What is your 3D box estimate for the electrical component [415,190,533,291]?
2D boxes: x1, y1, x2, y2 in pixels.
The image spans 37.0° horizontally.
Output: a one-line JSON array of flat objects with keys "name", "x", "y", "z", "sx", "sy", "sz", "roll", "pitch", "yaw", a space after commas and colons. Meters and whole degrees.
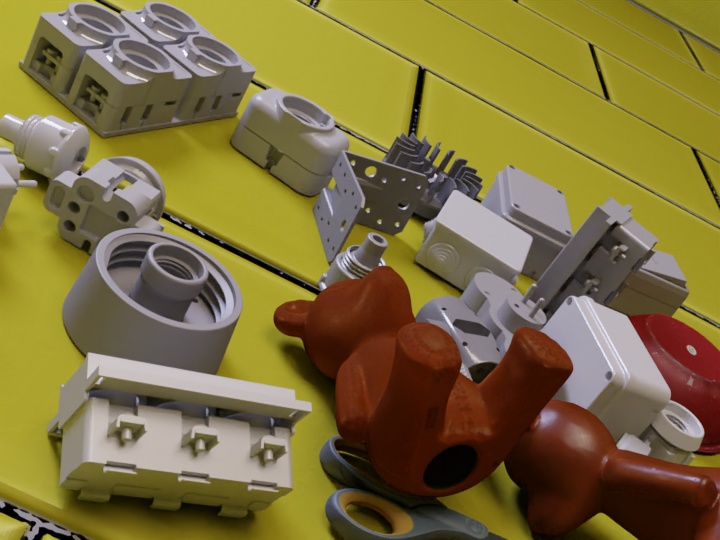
[{"name": "electrical component", "x": 0.104, "y": -0.019, "z": 0.987, "sx": 0.100, "sy": 0.048, "sz": 0.099, "roll": 32, "pitch": 27, "yaw": 2}]

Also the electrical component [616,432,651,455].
[{"name": "electrical component", "x": 0.210, "y": 0.155, "z": 0.809, "sx": 0.055, "sy": 0.045, "sz": 0.045, "roll": 37, "pitch": 28, "yaw": 13}]

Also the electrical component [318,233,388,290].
[{"name": "electrical component", "x": 0.000, "y": 0.000, "z": 0.836, "sx": 0.048, "sy": 0.062, "sz": 0.048, "roll": 24, "pitch": 28, "yaw": -14}]

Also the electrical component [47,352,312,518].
[{"name": "electrical component", "x": -0.098, "y": 0.092, "z": 0.583, "sx": 0.121, "sy": 0.079, "sz": 0.063, "roll": 14, "pitch": 54, "yaw": -29}]

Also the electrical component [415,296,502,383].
[{"name": "electrical component", "x": 0.061, "y": 0.057, "z": 0.822, "sx": 0.079, "sy": 0.043, "sz": 0.077, "roll": 12, "pitch": 33, "yaw": -33}]

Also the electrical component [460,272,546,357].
[{"name": "electrical component", "x": 0.127, "y": 0.045, "z": 0.876, "sx": 0.052, "sy": 0.073, "sz": 0.138, "roll": 18, "pitch": 30, "yaw": -24}]

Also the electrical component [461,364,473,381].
[{"name": "electrical component", "x": 0.064, "y": 0.098, "z": 0.758, "sx": 0.043, "sy": 0.043, "sz": 0.081, "roll": 18, "pitch": 30, "yaw": -24}]

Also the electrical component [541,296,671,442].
[{"name": "electrical component", "x": 0.189, "y": 0.084, "z": 0.870, "sx": 0.057, "sy": 0.078, "sz": 0.113, "roll": 21, "pitch": 29, "yaw": -24}]

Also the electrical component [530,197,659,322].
[{"name": "electrical component", "x": 0.210, "y": 0.003, "z": 0.976, "sx": 0.063, "sy": 0.121, "sz": 0.079, "roll": 41, "pitch": 29, "yaw": 13}]

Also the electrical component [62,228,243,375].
[{"name": "electrical component", "x": -0.126, "y": 0.018, "z": 0.683, "sx": 0.108, "sy": 0.060, "sz": 0.108, "roll": 24, "pitch": 28, "yaw": -14}]

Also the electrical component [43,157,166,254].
[{"name": "electrical component", "x": -0.170, "y": -0.045, "z": 0.748, "sx": 0.078, "sy": 0.058, "sz": 0.057, "roll": 30, "pitch": 30, "yaw": -1}]

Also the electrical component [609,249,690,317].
[{"name": "electrical component", "x": 0.281, "y": 0.008, "z": 1.105, "sx": 0.096, "sy": 0.061, "sz": 0.061, "roll": 22, "pitch": 29, "yaw": -17}]

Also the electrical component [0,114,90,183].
[{"name": "electrical component", "x": -0.231, "y": -0.093, "z": 0.780, "sx": 0.062, "sy": 0.048, "sz": 0.048, "roll": 25, "pitch": 27, "yaw": 3}]

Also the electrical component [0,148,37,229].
[{"name": "electrical component", "x": -0.250, "y": -0.062, "z": 0.706, "sx": 0.076, "sy": 0.047, "sz": 0.083, "roll": -5, "pitch": 44, "yaw": -49}]

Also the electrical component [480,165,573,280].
[{"name": "electrical component", "x": 0.167, "y": -0.049, "z": 1.090, "sx": 0.078, "sy": 0.057, "sz": 0.113, "roll": 26, "pitch": 28, "yaw": -10}]

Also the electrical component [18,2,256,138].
[{"name": "electrical component", "x": -0.189, "y": -0.182, "z": 0.952, "sx": 0.105, "sy": 0.060, "sz": 0.186, "roll": 39, "pitch": 29, "yaw": 16}]

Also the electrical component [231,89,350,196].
[{"name": "electrical component", "x": -0.061, "y": -0.120, "z": 0.977, "sx": 0.095, "sy": 0.059, "sz": 0.054, "roll": 35, "pitch": 28, "yaw": 8}]

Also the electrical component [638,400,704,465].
[{"name": "electrical component", "x": 0.240, "y": 0.137, "z": 0.856, "sx": 0.048, "sy": 0.055, "sz": 0.066, "roll": 12, "pitch": 33, "yaw": -32}]
